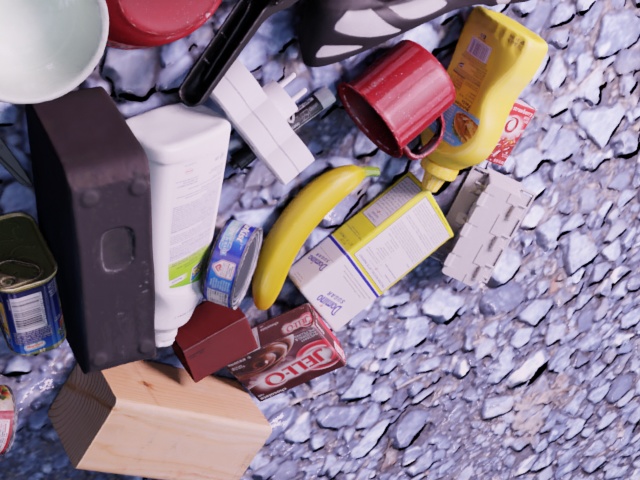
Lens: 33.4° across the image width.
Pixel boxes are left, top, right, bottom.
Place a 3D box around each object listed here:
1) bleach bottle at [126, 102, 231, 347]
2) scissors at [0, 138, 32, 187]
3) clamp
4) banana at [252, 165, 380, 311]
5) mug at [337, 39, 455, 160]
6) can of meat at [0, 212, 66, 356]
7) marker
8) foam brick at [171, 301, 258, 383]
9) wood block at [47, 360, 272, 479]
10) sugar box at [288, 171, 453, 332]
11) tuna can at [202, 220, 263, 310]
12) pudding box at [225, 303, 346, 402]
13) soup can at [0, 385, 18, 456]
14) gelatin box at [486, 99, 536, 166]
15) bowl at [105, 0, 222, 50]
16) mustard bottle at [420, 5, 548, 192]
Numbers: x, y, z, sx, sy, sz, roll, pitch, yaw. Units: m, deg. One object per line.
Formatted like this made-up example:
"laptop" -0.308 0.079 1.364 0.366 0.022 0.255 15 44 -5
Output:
"bleach bottle" -0.145 -0.001 1.004 0.102 0.068 0.251 -27 139 -44
"scissors" -0.307 -0.104 0.856 0.096 0.016 0.202 -24 133 -16
"clamp" -0.047 -0.209 0.897 0.209 0.036 0.165 -45 168 -35
"banana" -0.017 -0.010 1.109 0.198 0.037 0.069 -49 128 7
"mug" 0.083 -0.132 1.046 0.081 0.093 0.117 -41 116 -9
"can of meat" -0.263 0.040 0.935 0.057 0.102 0.084 -17 133 -22
"marker" -0.038 -0.107 1.036 0.121 0.020 0.020 -37 136 -5
"foam brick" -0.114 0.101 1.118 0.078 0.051 0.053 -28 133 -15
"wood block" -0.165 0.191 1.124 0.205 0.091 0.090 20 109 -42
"sugar box" 0.057 0.014 1.176 0.176 0.048 0.093 -37 135 0
"tuna can" -0.086 0.024 1.057 0.034 0.086 0.086 18 119 6
"pudding box" -0.040 0.125 1.174 0.113 0.039 0.090 -23 136 13
"soup can" -0.345 0.168 0.999 0.102 0.069 0.069 8 117 -38
"gelatin box" 0.183 -0.126 1.166 0.089 0.030 0.073 13 114 -40
"bowl" -0.131 -0.219 0.861 0.161 0.055 0.162 -19 131 -23
"mustard bottle" 0.152 -0.135 1.091 0.058 0.096 0.192 8 117 -39
